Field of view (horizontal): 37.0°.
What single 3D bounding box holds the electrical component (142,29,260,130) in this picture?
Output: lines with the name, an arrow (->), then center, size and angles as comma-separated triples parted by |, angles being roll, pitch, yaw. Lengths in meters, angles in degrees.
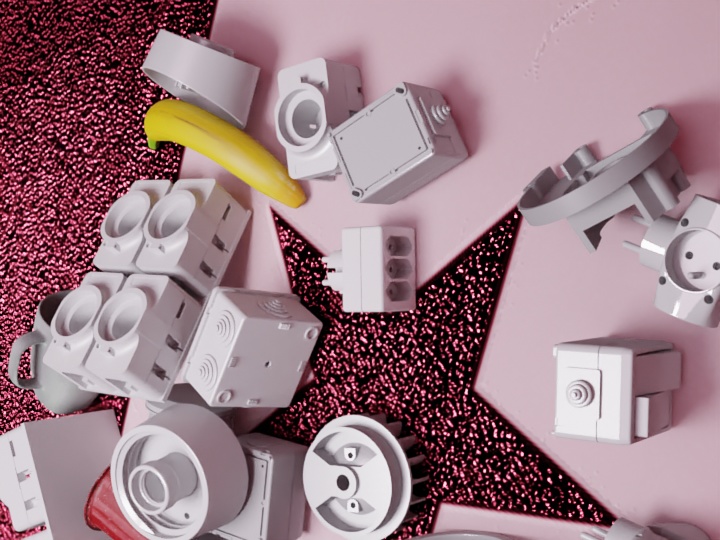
electrical component -> -0.136, -0.164, 0.919 | 0.099, 0.099, 0.064 | 27, 100, 32

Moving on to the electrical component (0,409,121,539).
electrical component -> -0.267, 0.234, 1.010 | 0.060, 0.105, 0.186 | -26, 76, 33

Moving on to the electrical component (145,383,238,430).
electrical component -> -0.148, 0.132, 0.940 | 0.080, 0.080, 0.051 | 13, 103, 35

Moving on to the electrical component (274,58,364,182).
electrical component -> -0.031, -0.120, 0.867 | 0.050, 0.056, 0.089 | -10, 85, 35

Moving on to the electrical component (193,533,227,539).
electrical component -> -0.116, 0.269, 0.929 | 0.096, 0.062, 0.061 | 33, 109, 31

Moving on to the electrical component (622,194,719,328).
electrical component -> 0.210, -0.013, 0.704 | 0.079, 0.044, 0.077 | 26, 105, 32

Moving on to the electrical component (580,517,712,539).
electrical component -> 0.184, 0.187, 0.705 | 0.079, 0.077, 0.043 | 20, 102, 34

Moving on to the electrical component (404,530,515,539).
electrical component -> 0.066, 0.234, 0.774 | 0.108, 0.108, 0.060 | -4, 94, 35

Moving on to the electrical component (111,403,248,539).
electrical component -> -0.151, 0.167, 0.866 | 0.108, 0.060, 0.108 | 6, 102, 28

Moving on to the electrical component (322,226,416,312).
electrical component -> 0.000, 0.000, 0.853 | 0.077, 0.047, 0.065 | -2, 89, 37

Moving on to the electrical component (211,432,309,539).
electrical component -> -0.083, 0.190, 0.905 | 0.062, 0.061, 0.096 | 9, 96, 35

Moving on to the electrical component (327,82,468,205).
electrical component -> 0.036, -0.097, 0.817 | 0.096, 0.061, 0.061 | -31, 73, 32

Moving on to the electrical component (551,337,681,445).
electrical component -> 0.168, 0.078, 0.703 | 0.061, 0.096, 0.061 | 2, 91, 35

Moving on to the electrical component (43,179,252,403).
electrical component -> -0.183, 0.011, 0.919 | 0.105, 0.060, 0.186 | 2, 60, 37

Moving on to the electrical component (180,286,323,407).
electrical component -> -0.087, 0.066, 0.885 | 0.048, 0.100, 0.099 | 39, 112, 43
